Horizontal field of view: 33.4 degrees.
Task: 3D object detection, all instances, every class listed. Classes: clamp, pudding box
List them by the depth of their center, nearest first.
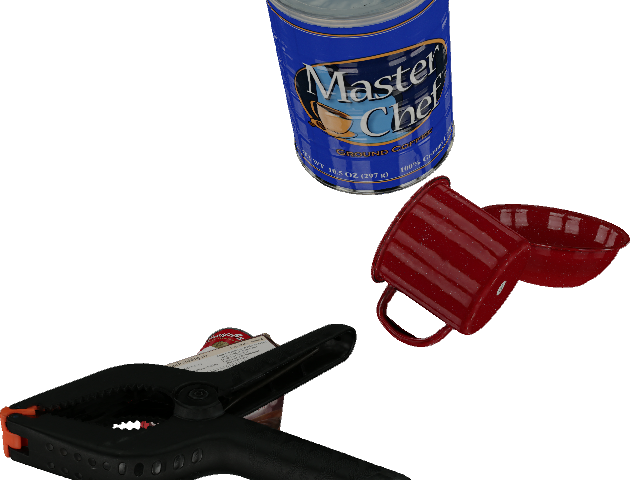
[{"bbox_3d":[-0.061,0.092,0.575,0.210,0.036,0.164,1,24,-4],"label":"clamp"},{"bbox_3d":[-0.081,0.128,0.808,0.113,0.090,0.039,-17,40,-36],"label":"pudding box"}]

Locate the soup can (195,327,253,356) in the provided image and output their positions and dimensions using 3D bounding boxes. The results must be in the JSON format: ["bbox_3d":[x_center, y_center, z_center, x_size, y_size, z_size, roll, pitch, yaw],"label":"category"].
[{"bbox_3d":[-0.105,0.141,1.124,0.068,0.068,0.102,0,16,10],"label":"soup can"}]

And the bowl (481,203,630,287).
[{"bbox_3d":[0.238,0.009,1.121,0.162,0.055,0.162,5,17,-2],"label":"bowl"}]

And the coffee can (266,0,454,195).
[{"bbox_3d":[0.025,-0.110,0.622,0.103,0.102,0.140,0,-37,9],"label":"coffee can"}]

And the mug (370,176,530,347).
[{"bbox_3d":[0.089,0.023,0.764,0.081,0.117,0.093,36,-3,20],"label":"mug"}]
